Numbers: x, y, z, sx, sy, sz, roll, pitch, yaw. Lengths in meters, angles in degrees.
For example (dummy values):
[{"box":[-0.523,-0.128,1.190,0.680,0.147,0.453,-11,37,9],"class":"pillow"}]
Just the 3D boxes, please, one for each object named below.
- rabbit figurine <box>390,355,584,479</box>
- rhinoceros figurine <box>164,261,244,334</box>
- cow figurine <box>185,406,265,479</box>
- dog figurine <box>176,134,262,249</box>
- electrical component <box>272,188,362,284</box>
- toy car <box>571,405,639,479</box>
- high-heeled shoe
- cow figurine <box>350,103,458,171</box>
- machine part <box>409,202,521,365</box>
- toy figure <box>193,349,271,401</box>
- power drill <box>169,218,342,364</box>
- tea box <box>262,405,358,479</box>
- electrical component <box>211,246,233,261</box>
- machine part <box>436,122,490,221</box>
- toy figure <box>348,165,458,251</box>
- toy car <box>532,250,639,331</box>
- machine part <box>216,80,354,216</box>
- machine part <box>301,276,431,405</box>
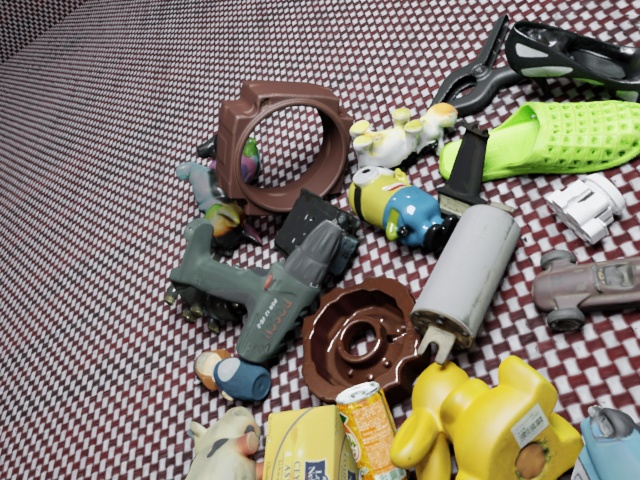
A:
[{"box":[0.153,0.192,0.556,0.162,0.121,0.173,-45,25,-6],"class":"rabbit figurine"},{"box":[-0.166,0.089,0.877,0.191,0.073,0.112,2,50,38],"class":"rhinoceros figurine"},{"box":[-0.125,0.285,0.661,0.127,0.085,0.195,-20,19,22],"class":"cow figurine"},{"box":[-0.156,-0.084,0.971,0.191,0.108,0.219,-41,49,-1],"class":"dog figurine"},{"box":[-0.002,-0.002,0.812,0.134,0.058,0.114,34,101,46],"class":"electrical component"},{"box":[0.266,0.226,0.449,0.103,0.109,0.162,-50,33,19],"class":"toy car"},{"box":[0.370,-0.243,0.685,0.249,0.145,0.086,-1,59,37],"class":"high-heeled shoe"},{"box":[0.134,-0.149,0.833,0.167,0.098,0.068,-16,44,1],"class":"cow figurine"},{"box":[0.175,0.041,0.641,0.079,0.079,0.243,8,53,39],"class":"machine part"},{"box":[-0.138,0.193,0.788,0.155,0.057,0.064,6,24,40],"class":"toy figure"},{"box":[-0.097,0.042,0.762,0.207,0.086,0.232,24,100,9],"class":"power drill"},{"box":[-0.012,0.287,0.620,0.098,0.068,0.170,-18,49,25],"class":"tea box"},{"box":[-0.201,0.030,0.973,0.094,0.021,0.063,11,65,40],"class":"electrical component"},{"box":[0.198,-0.089,0.730,0.084,0.039,0.138,28,117,49],"class":"machine part"},{"box":[0.109,-0.043,0.768,0.180,0.082,0.089,41,117,38],"class":"toy figure"},{"box":[0.331,0.043,0.571,0.202,0.053,0.089,-11,50,31],"class":"toy car"},{"box":[-0.056,-0.141,0.846,0.087,0.201,0.200,49,137,49],"class":"machine part"},{"box":[0.058,0.133,0.693,0.179,0.056,0.179,-18,49,22],"class":"machine part"}]
